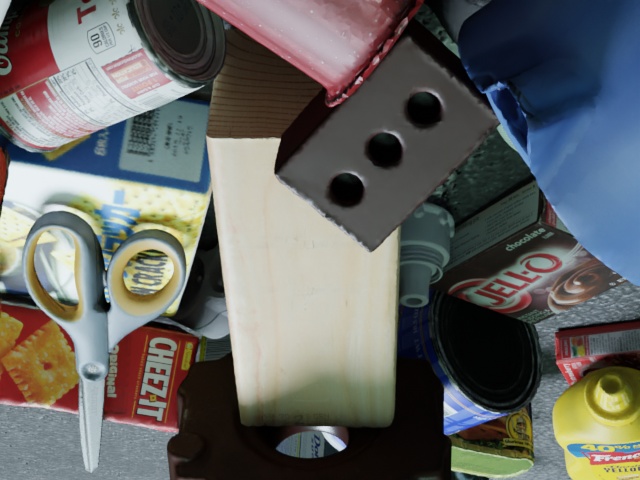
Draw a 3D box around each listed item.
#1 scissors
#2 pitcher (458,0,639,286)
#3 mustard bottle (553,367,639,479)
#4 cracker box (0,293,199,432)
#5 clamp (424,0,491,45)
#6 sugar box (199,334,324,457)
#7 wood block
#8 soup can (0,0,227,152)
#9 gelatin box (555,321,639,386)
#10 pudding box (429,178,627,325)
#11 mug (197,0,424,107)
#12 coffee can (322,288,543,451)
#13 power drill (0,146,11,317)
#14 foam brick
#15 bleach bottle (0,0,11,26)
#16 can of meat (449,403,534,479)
[{"bbox_3d":[-0.114,0.063,0.617,0.096,0.016,0.202,-9,129,0],"label":"scissors"},{"bbox_3d":[0.181,-0.099,0.363,0.145,0.149,0.243,39,123,-18],"label":"pitcher"},{"bbox_3d":[0.227,0.140,0.806,0.096,0.058,0.191,-6,151,16],"label":"mustard bottle"},{"bbox_3d":[-0.199,0.076,0.730,0.213,0.072,0.164,12,176,-11],"label":"cracker box"},{"bbox_3d":[0.062,-0.119,0.455,0.209,0.036,0.165,30,143,-32],"label":"clamp"},{"bbox_3d":[-0.042,0.143,0.798,0.048,0.093,0.176,-4,149,15],"label":"sugar box"},{"bbox_3d":[-0.003,0.001,0.563,0.090,0.091,0.206,0,133,2],"label":"wood block"},{"bbox_3d":[-0.103,-0.088,0.498,0.102,0.068,0.068,-16,145,30],"label":"soup can"},{"bbox_3d":[0.226,0.096,0.819,0.073,0.030,0.089,-9,148,22],"label":"gelatin box"},{"bbox_3d":[0.135,0.010,0.670,0.090,0.039,0.114,19,147,-24],"label":"pudding box"},{"bbox_3d":[-0.004,-0.104,0.365,0.081,0.117,0.093,32,102,-12],"label":"mug"},{"bbox_3d":[0.071,0.091,0.756,0.102,0.103,0.141,22,145,-29],"label":"coffee can"},{"bbox_3d":[-0.244,-0.002,0.542,0.184,0.057,0.188,13,151,-22],"label":"power drill"},{"bbox_3d":[0.026,-0.045,0.428,0.053,0.051,0.078,38,111,-14],"label":"foam brick"},{"bbox_3d":[-0.137,-0.135,0.390,0.067,0.102,0.251,-21,169,-41],"label":"bleach bottle"},{"bbox_3d":[0.121,0.138,0.852,0.102,0.084,0.058,14,149,-18],"label":"can of meat"}]
